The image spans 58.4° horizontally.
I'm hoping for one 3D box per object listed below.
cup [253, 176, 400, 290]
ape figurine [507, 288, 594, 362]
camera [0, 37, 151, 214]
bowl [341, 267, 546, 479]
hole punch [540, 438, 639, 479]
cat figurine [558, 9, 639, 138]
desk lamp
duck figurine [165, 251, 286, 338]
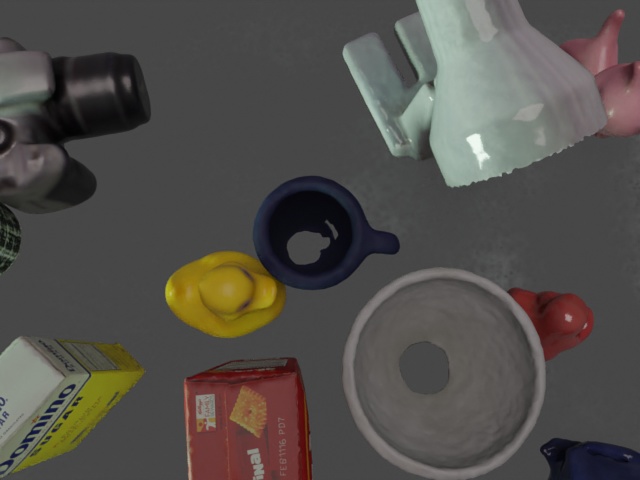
[{"bbox_3d":[0.005,0.002,0.491,0.118,0.095,0.092,7,80,-2],"label":"cup"},{"bbox_3d":[0.199,0.067,0.492,0.078,0.092,0.076,36,81,3],"label":"ape figurine"},{"bbox_3d":[-0.221,-0.109,0.493,0.137,0.101,0.143,-11,81,-5],"label":"camera"},{"bbox_3d":[0.098,0.110,0.489,0.167,0.074,0.167,1,81,-3],"label":"bowl"},{"bbox_3d":[0.244,0.222,0.470,0.108,0.091,0.101,13,80,-1],"label":"hole punch"},{"bbox_3d":[0.265,-0.142,0.518,0.067,0.117,0.128,0,81,-3],"label":"cat figurine"},{"bbox_3d":[0.107,-0.132,0.458,0.118,0.213,0.203,-26,83,-7],"label":"desk lamp"},{"bbox_3d":[-0.081,0.044,0.484,0.104,0.086,0.077,2,80,-3],"label":"duck figurine"}]
